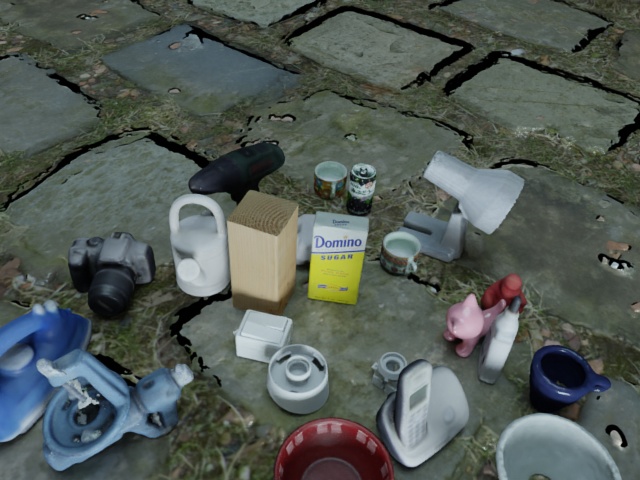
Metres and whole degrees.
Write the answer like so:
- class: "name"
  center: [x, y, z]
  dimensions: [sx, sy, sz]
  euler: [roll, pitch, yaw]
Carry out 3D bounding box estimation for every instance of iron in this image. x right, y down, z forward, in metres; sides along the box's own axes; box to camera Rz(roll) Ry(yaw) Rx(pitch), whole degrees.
- class: "iron"
  center: [-0.444, 0.169, 0.846]
  dimensions: [0.118, 0.141, 0.259]
  euler: [19, 45, 15]

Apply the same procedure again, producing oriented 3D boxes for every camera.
- class: "camera"
  center: [-0.374, 0.058, 1.001]
  dimensions: [0.143, 0.101, 0.136]
  euler: [3, 43, -2]

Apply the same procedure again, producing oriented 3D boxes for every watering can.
- class: "watering can"
  center: [-0.209, 0.005, 1.002]
  dimensions: [0.101, 0.194, 0.172]
  euler: [-12, 45, -16]

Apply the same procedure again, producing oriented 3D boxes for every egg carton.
- class: "egg carton"
  center: [0.010, 0.004, 1.114]
  dimensions: [0.150, 0.069, 0.107]
  euler: [3, 43, -2]

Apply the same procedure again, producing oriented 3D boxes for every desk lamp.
- class: "desk lamp"
  center: [0.263, -0.062, 1.101]
  dimensions: [0.202, 0.214, 0.118]
  euler: [20, 45, 16]

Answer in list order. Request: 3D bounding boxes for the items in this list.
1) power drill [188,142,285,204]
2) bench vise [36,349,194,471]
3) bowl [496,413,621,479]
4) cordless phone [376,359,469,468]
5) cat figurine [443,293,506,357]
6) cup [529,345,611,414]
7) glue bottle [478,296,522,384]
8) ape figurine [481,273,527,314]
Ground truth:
- class: "power drill"
  center: [-0.153, -0.082, 1.090]
  dimensions: [0.075, 0.208, 0.230]
  euler: [27, 47, 22]
- class: "bench vise"
  center: [-0.285, 0.198, 0.771]
  dimensions: [0.121, 0.220, 0.208]
  euler: [33, 50, 28]
- class: "bowl"
  center: [0.317, 0.331, 0.787]
  dimensions: [0.167, 0.075, 0.167]
  euler: [3, 43, -2]
- class: "cordless phone"
  center: [0.154, 0.221, 0.810]
  dimensions: [0.148, 0.185, 0.094]
  euler: [-29, 52, -30]
- class: "cat figurine"
  center: [0.258, 0.135, 0.960]
  dimensions: [0.128, 0.118, 0.067]
  euler: [-15, 46, -20]
- class: "cup"
  center: [0.376, 0.228, 0.888]
  dimensions: [0.117, 0.095, 0.092]
  euler: [12, 44, 8]
- class: "glue bottle"
  center: [0.289, 0.150, 0.906]
  dimensions: [0.037, 0.173, 0.078]
  euler: [14, 44, 11]
- class: "ape figurine"
  center: [0.333, 0.097, 1.026]
  dimensions: [0.077, 0.092, 0.076]
  euler: [18, 45, 14]
